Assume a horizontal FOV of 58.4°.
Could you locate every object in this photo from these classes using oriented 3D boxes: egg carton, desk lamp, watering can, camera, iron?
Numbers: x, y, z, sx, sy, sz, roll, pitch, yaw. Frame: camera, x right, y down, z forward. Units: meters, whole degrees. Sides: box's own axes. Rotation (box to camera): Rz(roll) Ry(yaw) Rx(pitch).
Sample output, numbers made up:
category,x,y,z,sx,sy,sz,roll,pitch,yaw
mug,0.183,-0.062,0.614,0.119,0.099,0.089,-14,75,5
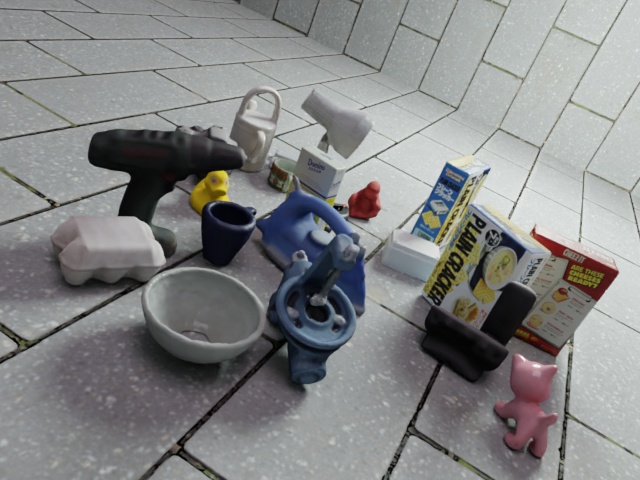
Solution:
category,x,y,z,sx,sy,sz,roll,pitch,yaw
egg carton,-0.311,0.015,0.844,0.151,0.069,0.107,-2,36,-39
desk lamp,0.007,-0.243,1.385,0.203,0.213,0.118,21,27,-3
watering can,-0.155,-0.269,1.329,0.101,0.194,0.172,-7,40,-44
camera,-0.242,-0.183,1.212,0.143,0.101,0.136,13,29,-18
iron,0.009,0.004,1.027,0.257,0.141,0.119,38,31,26

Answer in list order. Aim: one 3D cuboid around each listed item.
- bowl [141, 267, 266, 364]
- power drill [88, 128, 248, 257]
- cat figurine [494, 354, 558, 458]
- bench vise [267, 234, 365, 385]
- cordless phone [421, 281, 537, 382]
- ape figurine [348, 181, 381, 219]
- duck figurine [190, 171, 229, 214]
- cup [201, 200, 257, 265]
category,x,y,z,sx,sy,sz,roll,pitch,yaw
bowl,-0.162,0.113,0.776,0.167,0.075,0.167,18,28,-10
power drill,-0.251,-0.081,0.908,0.230,0.208,0.075,13,29,-19
cat figurine,0.323,0.241,0.870,0.067,0.118,0.127,17,28,-12
bench vise,-0.016,0.064,0.816,0.122,0.220,0.206,1,35,-36
cordless phone,0.263,0.127,0.954,0.147,0.185,0.094,30,28,14
ape figurine,0.111,-0.097,1.335,0.077,0.092,0.076,30,28,13
duck figurine,-0.205,-0.100,1.109,0.078,0.086,0.104,6,32,-29
cup,-0.157,-0.010,0.976,0.091,0.095,0.118,33,29,18
